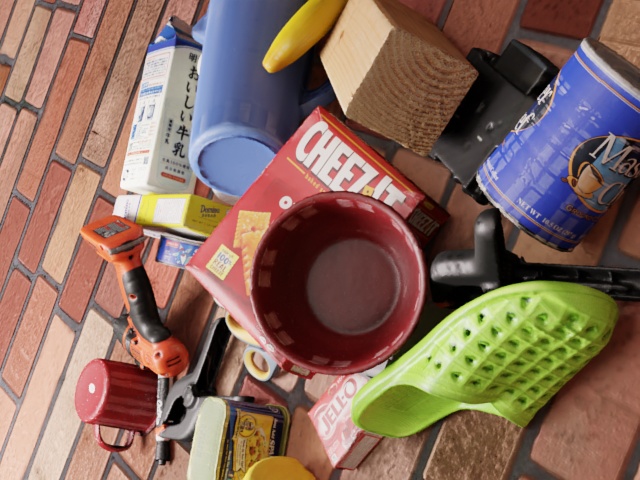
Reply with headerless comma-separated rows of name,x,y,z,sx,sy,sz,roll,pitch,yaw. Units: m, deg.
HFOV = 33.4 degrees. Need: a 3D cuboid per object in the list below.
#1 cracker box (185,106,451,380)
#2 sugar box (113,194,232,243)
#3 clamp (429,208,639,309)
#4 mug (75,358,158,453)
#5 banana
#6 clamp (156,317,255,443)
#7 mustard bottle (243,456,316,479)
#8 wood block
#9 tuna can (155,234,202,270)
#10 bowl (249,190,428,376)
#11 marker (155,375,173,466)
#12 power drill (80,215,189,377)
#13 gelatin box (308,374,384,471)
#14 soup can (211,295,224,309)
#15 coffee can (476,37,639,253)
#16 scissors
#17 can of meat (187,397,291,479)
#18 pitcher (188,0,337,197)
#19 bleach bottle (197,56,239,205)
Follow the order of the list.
cracker box,-0.007,0.001,1.040,0.214,0.072,0.164,-50,59,6
sugar box,-0.172,-0.026,1.307,0.177,0.093,0.048,6,80,51
clamp,0.145,0.024,0.869,0.210,0.164,0.036,-16,55,57
mug,-0.252,0.204,1.326,0.093,0.081,0.117,-13,67,48
banana,0.010,-0.240,1.123,0.037,0.197,0.070,37,139,8
clamp,-0.132,0.185,1.222,0.172,0.039,0.120,-56,35,27
mustard bottle,-0.083,0.306,1.070,0.058,0.096,0.192,39,111,21
wood block,0.067,-0.168,1.012,0.091,0.090,0.206,-59,17,18
tuna can,-0.152,0.019,1.271,0.086,0.086,0.034,11,86,52
bowl,0.021,0.039,0.946,0.162,0.055,0.162,-2,83,17
marker,-0.189,0.213,1.296,0.020,0.020,0.121,-24,59,44
power drill,-0.231,0.066,1.305,0.185,0.057,0.187,18,130,58
gelatin box,0.033,0.167,1.034,0.089,0.030,0.073,-53,41,23
soup can,-0.068,0.045,1.173,0.102,0.068,0.068,-7,71,50
coffee can,0.208,-0.075,0.854,0.140,0.102,0.103,-53,42,24
scissors,-0.031,0.126,1.112,0.202,0.016,0.096,25,132,43
can of meat,-0.085,0.218,1.115,0.058,0.083,0.102,-3,75,50
pitcher,-0.062,-0.168,1.159,0.149,0.144,0.242,-38,35,40
bleach bottle,-0.108,-0.161,1.305,0.103,0.068,0.251,-45,44,25
